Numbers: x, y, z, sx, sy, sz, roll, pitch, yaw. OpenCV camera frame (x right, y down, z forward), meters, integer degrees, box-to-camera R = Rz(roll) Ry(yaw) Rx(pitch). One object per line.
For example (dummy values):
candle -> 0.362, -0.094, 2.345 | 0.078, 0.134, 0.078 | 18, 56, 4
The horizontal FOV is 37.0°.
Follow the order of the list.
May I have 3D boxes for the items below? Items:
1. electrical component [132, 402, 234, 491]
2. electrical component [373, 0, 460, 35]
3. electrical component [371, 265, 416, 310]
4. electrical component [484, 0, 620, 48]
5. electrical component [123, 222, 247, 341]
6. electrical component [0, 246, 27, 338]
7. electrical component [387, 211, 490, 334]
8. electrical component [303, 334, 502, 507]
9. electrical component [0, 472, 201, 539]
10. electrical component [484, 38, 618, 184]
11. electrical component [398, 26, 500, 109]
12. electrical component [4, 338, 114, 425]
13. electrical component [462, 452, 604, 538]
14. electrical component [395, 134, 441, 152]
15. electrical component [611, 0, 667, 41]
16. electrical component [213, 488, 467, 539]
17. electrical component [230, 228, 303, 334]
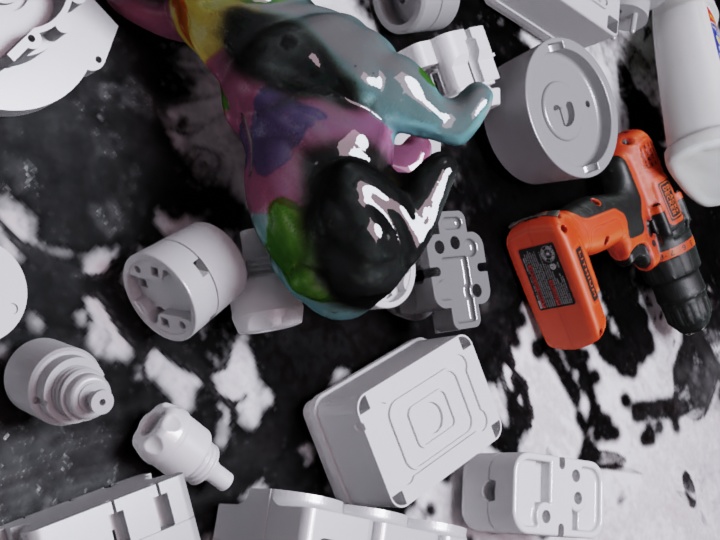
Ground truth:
electrical component -> -0.096, 0.103, 0.602 | 0.061, 0.035, 0.035 | 45, 56, -28
electrical component -> 0.040, -0.240, 0.772 | 0.074, 0.052, 0.138 | -17, 93, -41
electrical component -> 0.000, 0.000, 0.695 | 0.055, 0.047, 0.055 | 9, 76, -39
electrical component -> 0.160, -0.248, 0.873 | 0.109, 0.056, 0.108 | 21, 68, -36
electrical component -> -0.097, 0.005, 0.607 | 0.047, 0.055, 0.055 | -38, 107, -42
electrical component -> -0.211, 0.034, 0.491 | 0.138, 0.074, 0.052 | -43, 109, -37
electrical component -> 0.047, 0.004, 0.728 | 0.058, 0.057, 0.078 | -6, 85, -41
electrical component -> 0.028, 0.096, 0.693 | 0.113, 0.057, 0.078 | -27, 99, -40
electrical component -> -0.132, 0.145, 0.552 | 0.089, 0.050, 0.055 | -15, 91, -41
electrical component -> 0.141, -0.118, 0.829 | 0.108, 0.060, 0.108 | 9, 76, -39
electrical component -> 0.067, -0.137, 0.773 | 0.078, 0.058, 0.057 | -21, 92, -41
electrical component -> -0.148, 0.059, 0.541 | 0.040, 0.078, 0.040 | -7, 101, -40
electrical component -> 0.119, 0.159, 0.757 | 0.095, 0.059, 0.053 | 15, 72, -38
electrical component -> 0.016, -0.093, 0.720 | 0.057, 0.058, 0.078 | 16, 71, -40
electrical component -> 0.229, -0.230, 0.914 | 0.043, 0.077, 0.079 | 29, 64, -33
electrical component -> -0.003, 0.172, 0.631 | 0.150, 0.089, 0.061 | 21, 69, -36
electrical component -> -0.059, 0.006, 0.646 | 0.043, 0.043, 0.062 | -6, 84, -41
